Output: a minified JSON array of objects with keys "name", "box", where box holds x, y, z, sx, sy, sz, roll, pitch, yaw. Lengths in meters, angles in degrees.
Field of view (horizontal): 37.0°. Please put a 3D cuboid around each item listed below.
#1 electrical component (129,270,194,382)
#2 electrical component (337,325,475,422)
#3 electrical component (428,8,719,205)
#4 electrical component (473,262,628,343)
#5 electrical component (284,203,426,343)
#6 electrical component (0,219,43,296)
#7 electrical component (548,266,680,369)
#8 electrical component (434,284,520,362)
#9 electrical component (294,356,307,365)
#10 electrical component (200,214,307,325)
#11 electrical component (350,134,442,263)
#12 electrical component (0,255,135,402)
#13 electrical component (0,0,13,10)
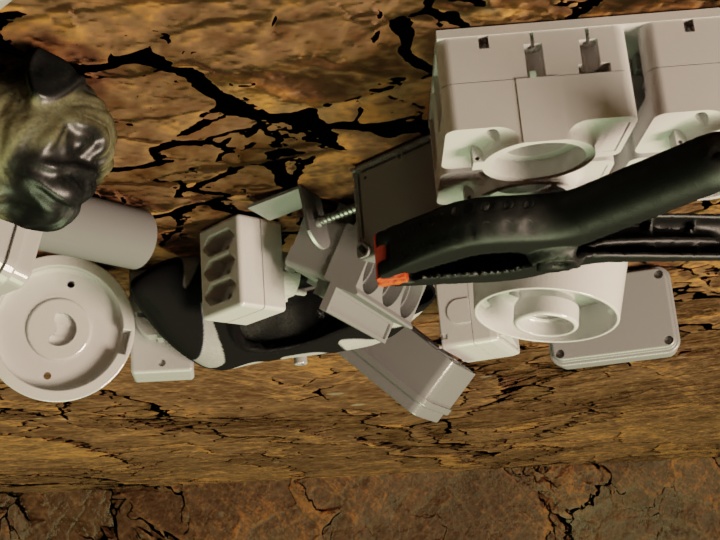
[{"name":"electrical component","box":[-0.154,0.038,0.831,0.047,0.083,0.075,-2,164,-8]},{"name":"electrical component","box":[0.038,0.081,0.972,0.113,0.057,0.078,37,-178,25]},{"name":"electrical component","box":[0.132,-0.077,0.549,0.186,0.060,0.105,-5,164,0]},{"name":"electrical component","box":[0.120,0.006,0.679,0.099,0.064,0.099,6,156,3]},{"name":"electrical component","box":[0.000,0.000,0.763,0.063,0.078,0.121,21,174,24]},{"name":"electrical component","box":[-0.228,-0.022,0.593,0.113,0.078,0.057,-17,144,37]},{"name":"electrical component","box":[0.226,0.044,0.968,0.113,0.078,0.057,-9,166,14]},{"name":"electrical component","box":[0.111,0.045,0.966,0.061,0.061,0.096,-10,163,20]},{"name":"electrical component","box":[-0.054,0.053,0.951,0.035,0.061,0.035,-4,164,-1]},{"name":"electrical component","box":[-0.068,0.003,0.763,0.077,0.065,0.047,10,159,-41]},{"name":"electrical component","box":[0.050,-0.042,0.647,0.061,0.061,0.096,11,158,-44]},{"name":"electrical component","box":[-0.226,0.047,0.808,0.108,0.108,0.060,0,169,-15]},{"name":"electrical component","box":[-0.151,-0.108,0.392,0.081,0.043,0.043,-19,159,40]}]
